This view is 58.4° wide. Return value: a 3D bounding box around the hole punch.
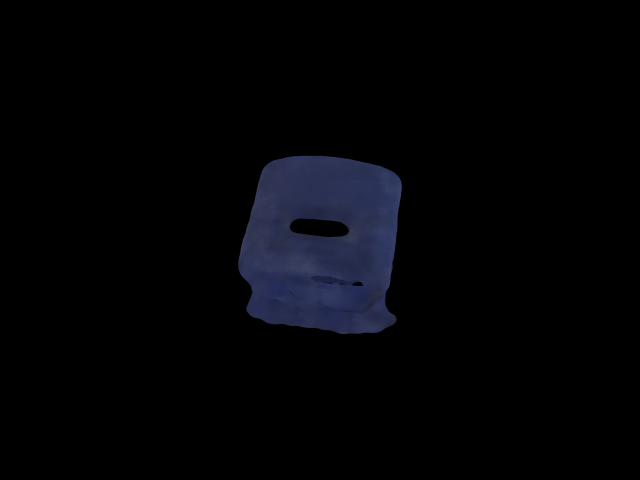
[{"bbox_3d":[0.004,0.001,0.400,0.108,0.091,0.101,6,36,8],"label":"hole punch"}]
